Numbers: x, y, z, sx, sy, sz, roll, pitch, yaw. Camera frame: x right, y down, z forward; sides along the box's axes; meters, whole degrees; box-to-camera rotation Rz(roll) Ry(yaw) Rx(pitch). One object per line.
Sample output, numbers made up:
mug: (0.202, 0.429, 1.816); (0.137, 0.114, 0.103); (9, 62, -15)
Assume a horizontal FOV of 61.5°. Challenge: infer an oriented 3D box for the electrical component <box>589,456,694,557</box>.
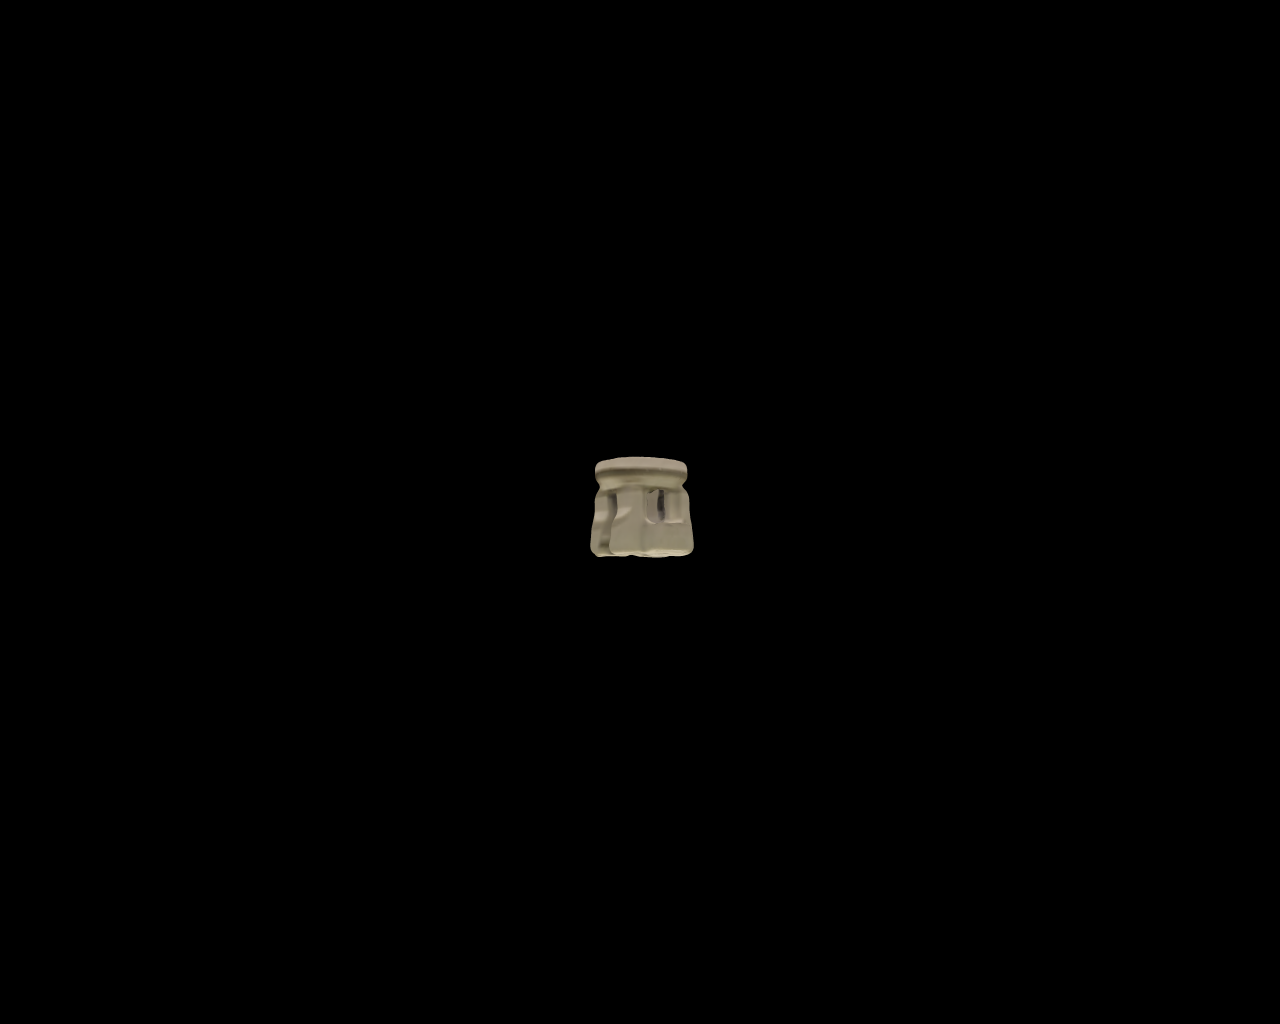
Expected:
electrical component: (0.001, -0.003, 0.650); (0.058, 0.057, 0.078); (3, -5, -32)
